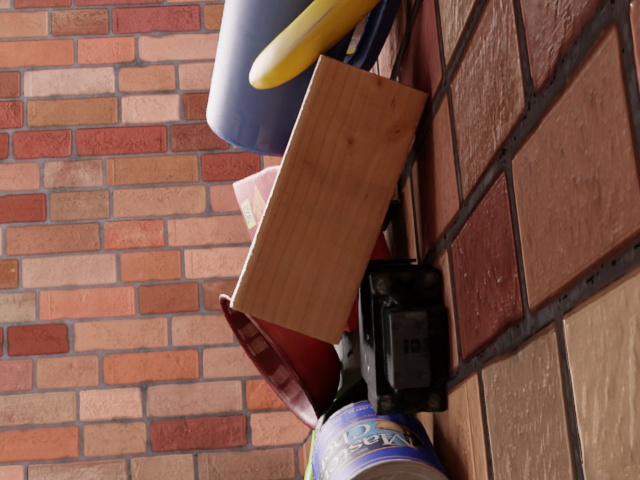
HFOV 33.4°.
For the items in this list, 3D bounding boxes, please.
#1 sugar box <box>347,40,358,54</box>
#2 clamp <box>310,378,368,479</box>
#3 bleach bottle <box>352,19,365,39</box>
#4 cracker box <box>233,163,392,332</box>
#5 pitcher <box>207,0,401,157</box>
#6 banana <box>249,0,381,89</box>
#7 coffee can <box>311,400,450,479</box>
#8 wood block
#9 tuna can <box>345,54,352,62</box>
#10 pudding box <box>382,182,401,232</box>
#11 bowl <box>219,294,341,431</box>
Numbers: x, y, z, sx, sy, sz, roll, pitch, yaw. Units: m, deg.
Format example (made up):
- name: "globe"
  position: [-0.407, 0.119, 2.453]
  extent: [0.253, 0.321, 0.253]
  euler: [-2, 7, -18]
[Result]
- name: "sugar box"
  position: [0.001, -0.284, 1.167]
  extent: [0.048, 0.093, 0.176]
  euler: [97, 169, -62]
- name: "clamp"
  position: [0.026, 0.205, 0.937]
  extent: [0.036, 0.164, 0.210]
  euler: [107, 171, -52]
- name: "bleach bottle"
  position: [0.026, -0.323, 1.026]
  extent: [0.102, 0.068, 0.251]
  euler: [-120, 29, -72]
- name: "cracker box"
  position: [-0.007, 0.001, 1.036]
  extent: [0.164, 0.072, 0.214]
  euler: [71, 163, -4]
- name: "pitcher"
  position: [-0.019, -0.196, 0.954]
  extent: [0.149, 0.145, 0.243]
  euler: [-95, 19, -59]
- name: "banana"
  position: [0.006, -0.175, 0.851]
  extent: [0.037, 0.198, 0.069]
  euler: [47, -151, -7]
- name: "coffee can"
  position: [0.049, 0.193, 0.821]
  extent: [0.140, 0.102, 0.103]
  euler: [-115, 22, -79]
- name: "wood block"
  position: [0.004, -0.031, 0.852]
  extent: [0.091, 0.090, 0.206]
  euler: [-147, 77, -86]
- name: "tuna can"
  position: [0.006, -0.225, 1.186]
  extent: [0.034, 0.086, 0.086]
  euler: [92, 173, -65]
- name: "pudding box"
  position: [0.049, -0.072, 1.033]
  extent: [0.090, 0.039, 0.113]
  euler: [107, 159, -71]
- name: "bowl"
  position: [-0.029, 0.104, 1.026]
  extent: [0.162, 0.055, 0.162]
  euler: [49, 163, 20]
